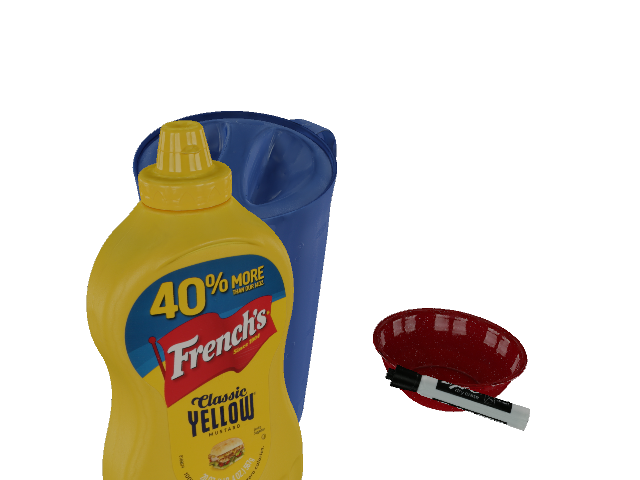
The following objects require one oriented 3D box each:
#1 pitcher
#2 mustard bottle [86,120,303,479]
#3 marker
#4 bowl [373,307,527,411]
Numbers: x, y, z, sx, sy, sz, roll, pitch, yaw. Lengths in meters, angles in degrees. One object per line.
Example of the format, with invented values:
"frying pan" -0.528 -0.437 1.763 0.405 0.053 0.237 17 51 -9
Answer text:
"pitcher" -0.055 0.034 0.772 0.149 0.243 0.145 -4 38 -10
"mustard bottle" -0.057 0.040 0.492 0.096 0.192 0.058 -12 22 -27
"marker" 0.113 0.129 0.883 0.121 0.020 0.020 18 2 6
"bowl" 0.132 0.132 1.122 0.162 0.055 0.162 5 25 -2
